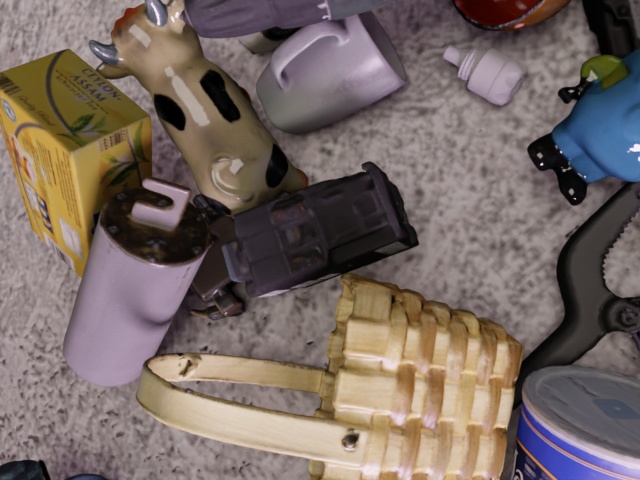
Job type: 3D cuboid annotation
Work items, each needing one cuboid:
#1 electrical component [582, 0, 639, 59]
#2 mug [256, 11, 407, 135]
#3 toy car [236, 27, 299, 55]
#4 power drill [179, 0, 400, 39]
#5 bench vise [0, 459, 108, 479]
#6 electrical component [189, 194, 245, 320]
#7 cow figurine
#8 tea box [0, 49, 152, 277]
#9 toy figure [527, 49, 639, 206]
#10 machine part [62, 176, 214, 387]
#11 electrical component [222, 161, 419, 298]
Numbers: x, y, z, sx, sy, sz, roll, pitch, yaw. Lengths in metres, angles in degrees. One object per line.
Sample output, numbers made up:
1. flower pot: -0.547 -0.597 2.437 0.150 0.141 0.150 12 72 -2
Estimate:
1. electrical component: 0.231 -0.178 0.379 0.075 0.047 0.119 -7 86 15
2. mug: 0.000 -0.128 0.417 0.107 0.109 0.081 -31 85 26
3. toy car: 0.006 -0.235 0.444 0.202 0.056 0.073 -32 72 11
4. power drill: 0.013 -0.241 0.356 0.232 0.086 0.207 -10 63 8
5. bench vise: -0.190 0.290 0.436 0.241 0.129 0.223 -7 87 20
6. electrical component: -0.096 0.020 0.464 0.102 0.045 0.078 44 70 11
7. cow figurine: -0.098 -0.106 0.428 0.085 0.127 0.195 -34 80 9
8. tea box: -0.190 -0.049 0.432 0.098 0.068 0.169 40 142 14
9. toy figure: 0.221 -0.094 0.326 0.180 0.082 0.089 -34 33 38
10. machine part: -0.148 0.042 0.421 0.079 0.079 0.243 46 128 14
11. electrical component: -0.001 -0.001 0.399 0.134 0.115 0.058 -21 79 12
